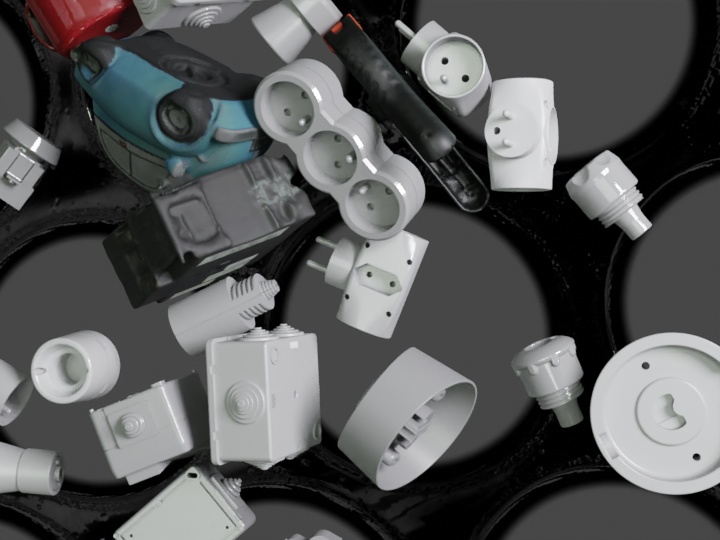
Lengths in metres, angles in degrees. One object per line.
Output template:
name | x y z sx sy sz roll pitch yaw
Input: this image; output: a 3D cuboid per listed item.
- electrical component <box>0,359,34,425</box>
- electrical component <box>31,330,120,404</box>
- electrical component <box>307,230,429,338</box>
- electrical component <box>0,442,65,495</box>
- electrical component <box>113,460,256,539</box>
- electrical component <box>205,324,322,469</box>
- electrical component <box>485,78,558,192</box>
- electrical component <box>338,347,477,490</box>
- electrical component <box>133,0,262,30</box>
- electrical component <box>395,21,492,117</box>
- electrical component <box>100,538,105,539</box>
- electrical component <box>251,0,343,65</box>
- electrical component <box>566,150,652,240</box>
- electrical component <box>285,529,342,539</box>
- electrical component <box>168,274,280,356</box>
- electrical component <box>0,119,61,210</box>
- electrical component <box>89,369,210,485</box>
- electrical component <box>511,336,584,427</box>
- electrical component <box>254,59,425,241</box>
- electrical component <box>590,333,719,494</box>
electrical component | -0.304 0.084 0.847 0.081 0.043 0.043 28 95 9
electrical component | -0.220 0.076 0.830 0.055 0.047 0.055 0 91 10
electrical component | 0.000 0.000 0.791 0.079 0.043 0.077 22 94 10
electrical component | -0.266 0.157 0.843 0.065 0.044 0.044 4 91 5
electrical component | -0.125 0.188 0.810 0.096 0.061 0.061 -41 83 0
electrical component | -0.067 0.090 0.777 0.048 0.100 0.099 -3 90 23
electrical component | 0.110 -0.095 0.752 0.044 0.079 0.077 1 91 20
electrical component | 0.033 0.106 0.761 0.064 0.099 0.099 36 97 14
electrical component | -0.128 -0.226 0.786 0.048 0.100 0.099 -27 85 45
electrical component | 0.056 -0.149 0.762 0.079 0.077 0.043 42 97 7
electrical component | -0.188 0.254 0.819 0.062 0.061 0.096 -16 88 10
electrical component | -0.046 -0.186 0.797 0.055 0.045 0.045 -39 84 8
electrical component | 0.179 -0.050 0.758 0.043 0.043 0.062 -41 85 8
electrical component | -0.028 0.229 0.791 0.078 0.057 0.058 28 95 9
electrical component | -0.098 0.029 0.809 0.081 0.043 0.043 -26 86 9
electrical component | -0.265 -0.083 0.834 0.048 0.066 0.055 37 89 -27
electrical component | -0.150 0.117 0.792 0.062 0.096 0.061 -22 87 9
electrical component | 0.140 0.081 0.766 0.048 0.048 0.062 -23 93 10
electrical component | -0.008 -0.089 0.756 0.052 0.073 0.138 -39 96 31
electrical component | 0.213 0.095 0.744 0.108 0.060 0.108 0 91 10
